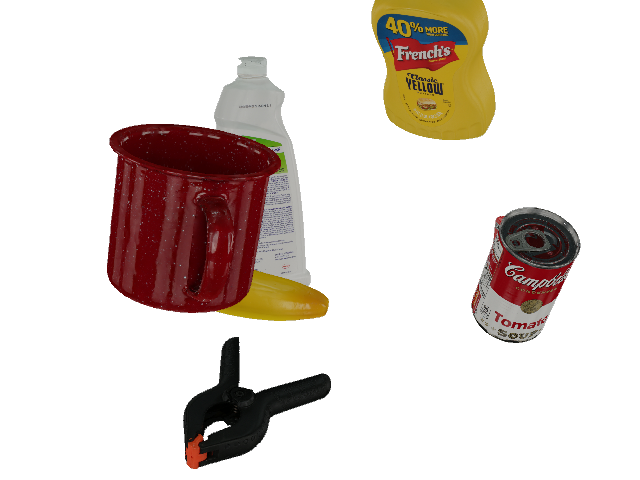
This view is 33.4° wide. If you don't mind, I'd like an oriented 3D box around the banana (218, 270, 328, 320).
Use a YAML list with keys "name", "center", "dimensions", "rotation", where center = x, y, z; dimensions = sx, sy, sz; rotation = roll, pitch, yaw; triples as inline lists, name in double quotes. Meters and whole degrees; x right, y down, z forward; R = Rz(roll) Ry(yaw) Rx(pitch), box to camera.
- name: "banana"
  center: [-0.083, 0.027, 0.825]
  dimensions: [0.069, 0.037, 0.198]
  rotation: [-18, 27, -41]

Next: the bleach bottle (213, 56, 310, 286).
- name: "bleach bottle"
  center: [-0.063, -0.070, 1.147]
  dimensions: [0.102, 0.251, 0.068]
  rotation: [-8, 17, -25]

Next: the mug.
- name: "mug"
  center: [-0.069, -0.008, 0.578]
  dimensions: [0.093, 0.081, 0.117]
  rotation: [1, 22, -24]

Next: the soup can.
- name: "soup can"
  center: [0.173, 0.031, 0.912]
  dimensions: [0.068, 0.068, 0.102]
  rotation: [0, -43, -11]

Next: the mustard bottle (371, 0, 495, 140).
- name: "mustard bottle"
  center: [0.092, -0.170, 0.888]
  dimensions: [0.096, 0.058, 0.191]
  rotation: [14, -35, 24]

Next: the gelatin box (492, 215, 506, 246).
- name: "gelatin box"
  center: [0.217, 0.027, 1.167]
  dimensions: [0.030, 0.089, 0.073]
  rotation: [-10, 30, -20]

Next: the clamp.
- name: "clamp"
  center: [-0.083, 0.152, 1.022]
  dimensions: [0.120, 0.039, 0.171]
  rotation: [20, 32, 31]
